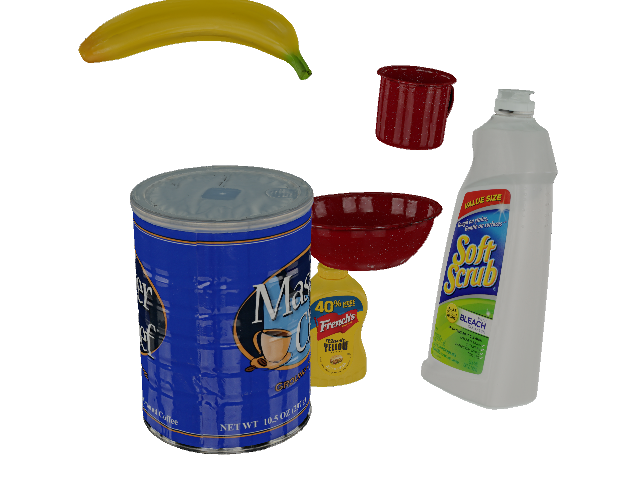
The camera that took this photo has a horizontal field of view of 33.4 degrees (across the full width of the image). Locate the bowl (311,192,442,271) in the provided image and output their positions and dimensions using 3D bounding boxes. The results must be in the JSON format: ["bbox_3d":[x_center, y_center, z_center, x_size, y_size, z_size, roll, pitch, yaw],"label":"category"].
[{"bbox_3d":[0.044,-0.007,1.085,0.162,0.055,0.162,-3,14,0],"label":"bowl"}]

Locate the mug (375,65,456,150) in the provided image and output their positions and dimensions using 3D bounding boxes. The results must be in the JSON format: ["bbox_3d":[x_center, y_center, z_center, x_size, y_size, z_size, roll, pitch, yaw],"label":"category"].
[{"bbox_3d":[0.117,-0.158,1.262,0.093,0.081,0.117,23,28,37],"label":"mug"}]

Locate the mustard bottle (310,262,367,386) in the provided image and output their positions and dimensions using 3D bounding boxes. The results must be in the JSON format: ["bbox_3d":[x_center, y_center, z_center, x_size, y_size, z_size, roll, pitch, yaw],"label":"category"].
[{"bbox_3d":[0.016,0.102,1.450,0.096,0.192,0.058,-4,22,-12],"label":"mustard bottle"}]

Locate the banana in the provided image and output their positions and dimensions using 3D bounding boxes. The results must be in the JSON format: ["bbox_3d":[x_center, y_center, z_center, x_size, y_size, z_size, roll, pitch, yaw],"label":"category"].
[{"bbox_3d":[-0.104,-0.178,0.913,0.198,0.069,0.037,3,-33,-1],"label":"banana"}]

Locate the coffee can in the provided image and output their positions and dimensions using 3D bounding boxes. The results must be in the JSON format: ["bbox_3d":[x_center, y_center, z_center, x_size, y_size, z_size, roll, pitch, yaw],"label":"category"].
[{"bbox_3d":[-0.056,0.037,0.622,0.103,0.140,0.103,0,20,0],"label":"coffee can"}]

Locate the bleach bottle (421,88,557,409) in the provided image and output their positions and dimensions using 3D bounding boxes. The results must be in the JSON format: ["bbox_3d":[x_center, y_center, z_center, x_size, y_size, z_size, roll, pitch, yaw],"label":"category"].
[{"bbox_3d":[0.141,0.003,0.867,0.067,0.251,0.103,-4,14,-33],"label":"bleach bottle"}]
